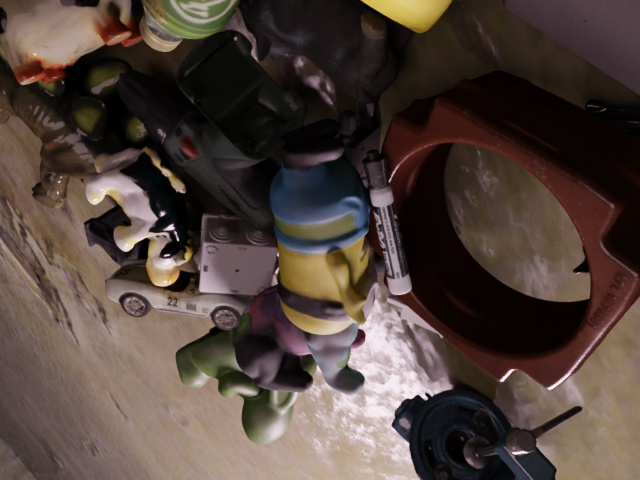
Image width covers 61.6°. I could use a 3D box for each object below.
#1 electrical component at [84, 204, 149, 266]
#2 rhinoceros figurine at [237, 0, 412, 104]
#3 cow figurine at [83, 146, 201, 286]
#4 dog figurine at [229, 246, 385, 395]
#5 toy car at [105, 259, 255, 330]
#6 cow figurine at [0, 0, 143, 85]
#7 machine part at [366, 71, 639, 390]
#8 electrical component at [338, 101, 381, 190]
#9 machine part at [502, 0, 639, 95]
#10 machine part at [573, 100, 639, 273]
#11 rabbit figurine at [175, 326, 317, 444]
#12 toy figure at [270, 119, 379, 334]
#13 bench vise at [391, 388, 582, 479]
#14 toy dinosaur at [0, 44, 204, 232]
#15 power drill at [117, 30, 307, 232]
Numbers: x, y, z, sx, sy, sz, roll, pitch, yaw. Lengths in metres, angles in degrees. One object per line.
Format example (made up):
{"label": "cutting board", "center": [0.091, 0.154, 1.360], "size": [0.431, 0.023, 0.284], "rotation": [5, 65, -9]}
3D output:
{"label": "electrical component", "center": [-0.256, 0.001, 0.741], "size": [0.119, 0.075, 0.047], "rotation": [29, 135, 21]}
{"label": "rhinoceros figurine", "center": [-0.013, -0.188, 0.435], "size": [0.190, 0.073, 0.112], "rotation": [37, 146, 6]}
{"label": "cow figurine", "center": [-0.181, -0.025, 0.606], "size": [0.098, 0.068, 0.167], "rotation": [-14, 123, 14]}
{"label": "dog figurine", "center": [-0.014, 0.048, 0.571], "size": [0.192, 0.108, 0.219], "rotation": [0, 119, 12]}
{"label": "toy car", "center": [-0.168, 0.066, 0.684], "size": [0.202, 0.073, 0.056], "rotation": [7, 116, 3]}
{"label": "cow figurine", "center": [-0.222, -0.240, 0.503], "size": [0.195, 0.085, 0.127], "rotation": [-23, 108, 11]}
{"label": "machine part", "center": [0.138, -0.007, 0.408], "size": [0.201, 0.087, 0.201], "rotation": [40, 142, 28]}
{"label": "electrical component", "center": [0.032, -0.078, 0.482], "size": [0.021, 0.063, 0.093], "rotation": [20, 132, 23]}
{"label": "machine part", "center": [0.200, -0.127, 0.315], "size": [0.243, 0.079, 0.079], "rotation": [37, 135, 7]}
{"label": "machine part", "center": [0.225, -0.032, 0.396], "size": [0.084, 0.039, 0.138], "rotation": [9, 125, 24]}
{"label": "rabbit figurine", "center": [-0.080, 0.185, 0.725], "size": [0.159, 0.121, 0.170], "rotation": [-24, 93, 22]}
{"label": "toy figure", "center": [0.000, -0.004, 0.442], "size": [0.089, 0.082, 0.179], "rotation": [4, 126, 25]}
{"label": "bench vise", "center": [0.179, 0.243, 0.558], "size": [0.224, 0.129, 0.240], "rotation": [52, 158, 19]}
{"label": "toy dinosaur", "center": [-0.289, -0.126, 0.653], "size": [0.471, 0.105, 0.198], "rotation": [39, 132, -10]}
{"label": "power drill", "center": [-0.107, -0.109, 0.515], "size": [0.232, 0.086, 0.207], "rotation": [45, 154, -8]}
